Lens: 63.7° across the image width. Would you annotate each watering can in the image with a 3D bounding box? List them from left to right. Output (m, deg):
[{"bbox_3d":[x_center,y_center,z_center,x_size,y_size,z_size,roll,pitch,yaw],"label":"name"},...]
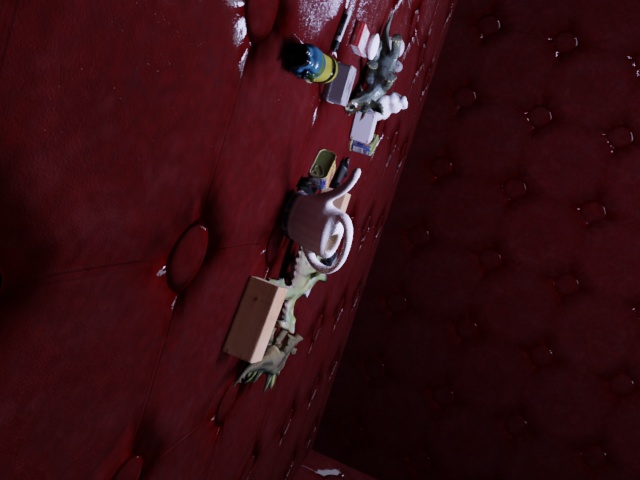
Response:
[{"bbox_3d":[0.004,-0.072,1.426,0.226,0.105,0.341,29,-58,29],"label":"watering can"}]

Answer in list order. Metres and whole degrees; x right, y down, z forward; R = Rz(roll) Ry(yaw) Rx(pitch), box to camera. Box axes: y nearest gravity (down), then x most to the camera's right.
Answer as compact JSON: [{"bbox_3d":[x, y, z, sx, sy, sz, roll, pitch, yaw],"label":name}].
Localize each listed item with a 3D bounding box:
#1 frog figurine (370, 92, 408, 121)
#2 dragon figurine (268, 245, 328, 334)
[{"bbox_3d":[0.243,-0.498,1.927,0.160,0.135,0.124,20,-107,14],"label":"frog figurine"},{"bbox_3d":[-0.084,0.111,1.599,0.123,0.247,0.402,16,-57,25],"label":"dragon figurine"}]
